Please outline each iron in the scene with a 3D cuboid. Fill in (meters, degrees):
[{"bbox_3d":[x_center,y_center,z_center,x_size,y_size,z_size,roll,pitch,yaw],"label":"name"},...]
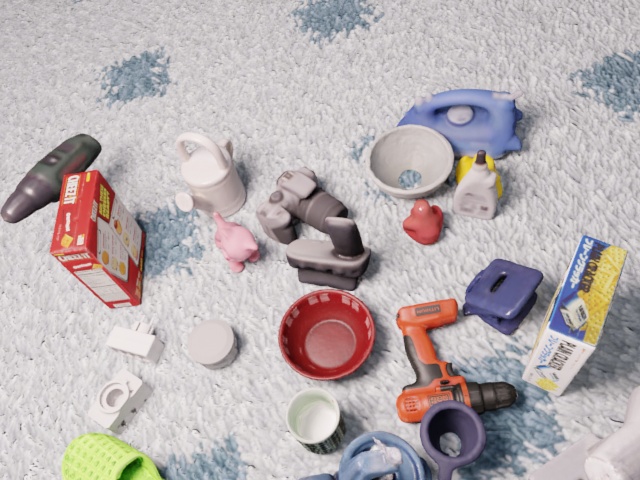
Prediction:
[{"bbox_3d":[0.265,-0.243,1.115,0.257,0.142,0.118,5,60,12],"label":"iron"}]

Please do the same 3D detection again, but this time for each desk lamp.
[{"bbox_3d":[0.395,0.281,0.734,0.203,0.214,0.117,-30,59,-9],"label":"desk lamp"}]

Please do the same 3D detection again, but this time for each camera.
[{"bbox_3d":[-0.028,-0.059,1.076,0.136,0.101,0.143,32,69,25],"label":"camera"}]

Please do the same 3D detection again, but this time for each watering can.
[{"bbox_3d":[-0.214,-0.127,1.092,0.101,0.194,0.173,-5,58,7],"label":"watering can"}]

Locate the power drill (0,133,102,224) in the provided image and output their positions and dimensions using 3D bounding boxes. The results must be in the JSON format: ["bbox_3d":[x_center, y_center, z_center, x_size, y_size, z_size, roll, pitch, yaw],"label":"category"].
[{"bbox_3d":[-0.479,-0.080,1.098,0.075,0.209,0.230,14,62,17],"label":"power drill"}]

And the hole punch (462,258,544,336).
[{"bbox_3d":[0.297,0.086,0.941,0.100,0.091,0.109,34,69,25],"label":"hole punch"}]

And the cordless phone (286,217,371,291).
[{"bbox_3d":[0.009,0.004,0.982,0.147,0.185,0.094,4,60,12],"label":"cordless phone"}]

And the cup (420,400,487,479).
[{"bbox_3d":[0.187,0.301,0.825,0.091,0.095,0.118,9,61,15],"label":"cup"}]

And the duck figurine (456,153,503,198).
[{"bbox_3d":[0.300,-0.129,1.073,0.077,0.086,0.104,-30,59,-9],"label":"duck figurine"}]

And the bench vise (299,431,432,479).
[{"bbox_3d":[0.050,0.330,0.756,0.207,0.220,0.121,-29,59,-9],"label":"bench vise"}]

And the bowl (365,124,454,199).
[{"bbox_3d":[0.173,-0.138,1.106,0.167,0.075,0.167,-4,59,7],"label":"bowl"}]

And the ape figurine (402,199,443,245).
[{"bbox_3d":[0.186,-0.039,1.034,0.077,0.092,0.076,-9,58,4],"label":"ape figurine"}]

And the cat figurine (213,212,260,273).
[{"bbox_3d":[-0.159,-0.002,1.052,0.067,0.118,0.127,-33,60,-11],"label":"cat figurine"}]

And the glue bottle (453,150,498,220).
[{"bbox_3d":[0.278,-0.100,1.008,0.078,0.173,0.037,14,62,17],"label":"glue bottle"}]
